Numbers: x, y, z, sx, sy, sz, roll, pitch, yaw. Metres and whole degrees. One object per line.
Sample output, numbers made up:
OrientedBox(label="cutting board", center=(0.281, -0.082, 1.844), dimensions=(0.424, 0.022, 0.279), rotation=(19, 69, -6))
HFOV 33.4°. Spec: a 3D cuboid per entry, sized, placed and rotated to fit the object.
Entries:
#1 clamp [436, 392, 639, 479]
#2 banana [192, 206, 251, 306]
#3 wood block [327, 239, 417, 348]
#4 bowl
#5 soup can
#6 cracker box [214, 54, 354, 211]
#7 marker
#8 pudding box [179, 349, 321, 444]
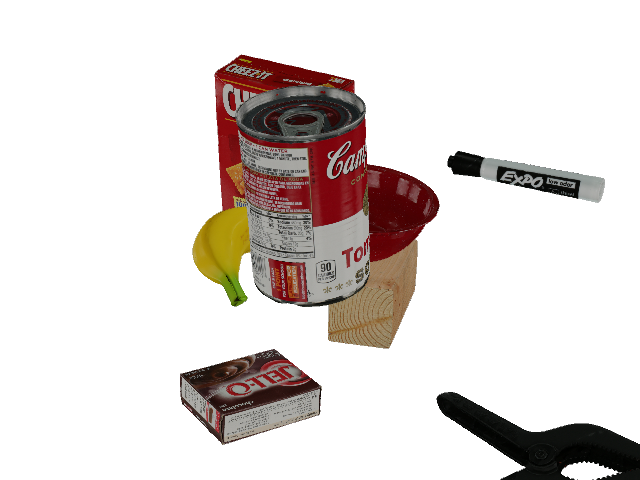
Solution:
OrientedBox(label="clamp", center=(0.178, 0.198, 0.887), dimensions=(0.210, 0.036, 0.164), rotation=(3, 39, 23))
OrientedBox(label="banana", center=(-0.054, 0.003, 0.843), dimensions=(0.037, 0.069, 0.197), rotation=(-35, 0, 23))
OrientedBox(label="wood block", center=(0.079, 0.069, 1.546), dimensions=(0.091, 0.090, 0.206), rotation=(6, 21, 12))
OrientedBox(label="bowl", center=(0.039, -0.023, 1.101), dimensions=(0.162, 0.055, 0.162), rotation=(4, 28, -2))
OrientedBox(label="soup can", center=(-0.008, -0.023, 0.575), dimensions=(0.068, 0.102, 0.068), rotation=(-3, 29, 1))
OrientedBox(label="cracker box", center=(-0.045, -0.107, 1.330), dimensions=(0.164, 0.214, 0.072), rotation=(17, 37, 24))
OrientedBox(label="marker", center=(0.155, -0.050, 0.818), dimensions=(0.121, 0.020, 0.020), rotation=(14, 5, 24))
OrientedBox(label="pudding box", center=(-0.069, 0.151, 1.046), dimensions=(0.113, 0.039, 0.090), rotation=(-14, 26, -30))
